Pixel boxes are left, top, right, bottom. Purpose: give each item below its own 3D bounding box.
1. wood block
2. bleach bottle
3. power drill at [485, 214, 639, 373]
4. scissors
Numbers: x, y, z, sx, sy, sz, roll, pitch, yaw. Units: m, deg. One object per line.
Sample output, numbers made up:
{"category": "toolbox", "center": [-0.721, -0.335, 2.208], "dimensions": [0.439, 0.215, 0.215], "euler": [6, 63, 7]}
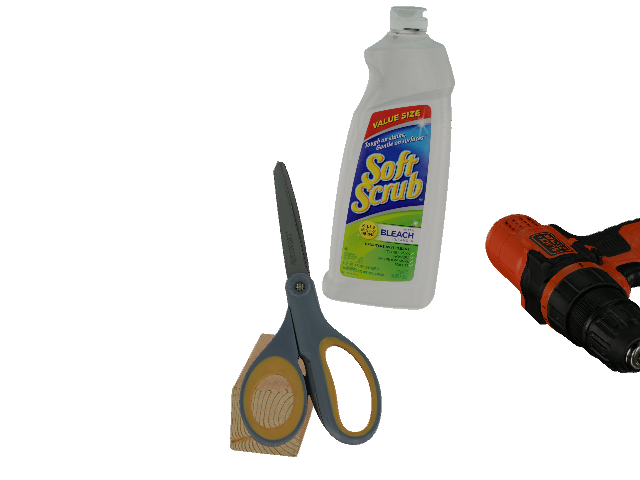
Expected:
{"category": "wood block", "center": [-0.057, 0.205, 1.447], "dimensions": [0.091, 0.090, 0.206], "euler": [5, 15, 6]}
{"category": "bleach bottle", "center": [0.058, -0.071, 0.906], "dimensions": [0.103, 0.251, 0.068], "euler": [7, 18, 13]}
{"category": "power drill", "center": [0.231, 0.021, 0.738], "dimensions": [0.187, 0.057, 0.184], "euler": [-9, 28, -16]}
{"category": "scissors", "center": [-0.028, 0.046, 0.685], "dimensions": [0.096, 0.202, 0.016], "euler": [-23, -25, -7]}
